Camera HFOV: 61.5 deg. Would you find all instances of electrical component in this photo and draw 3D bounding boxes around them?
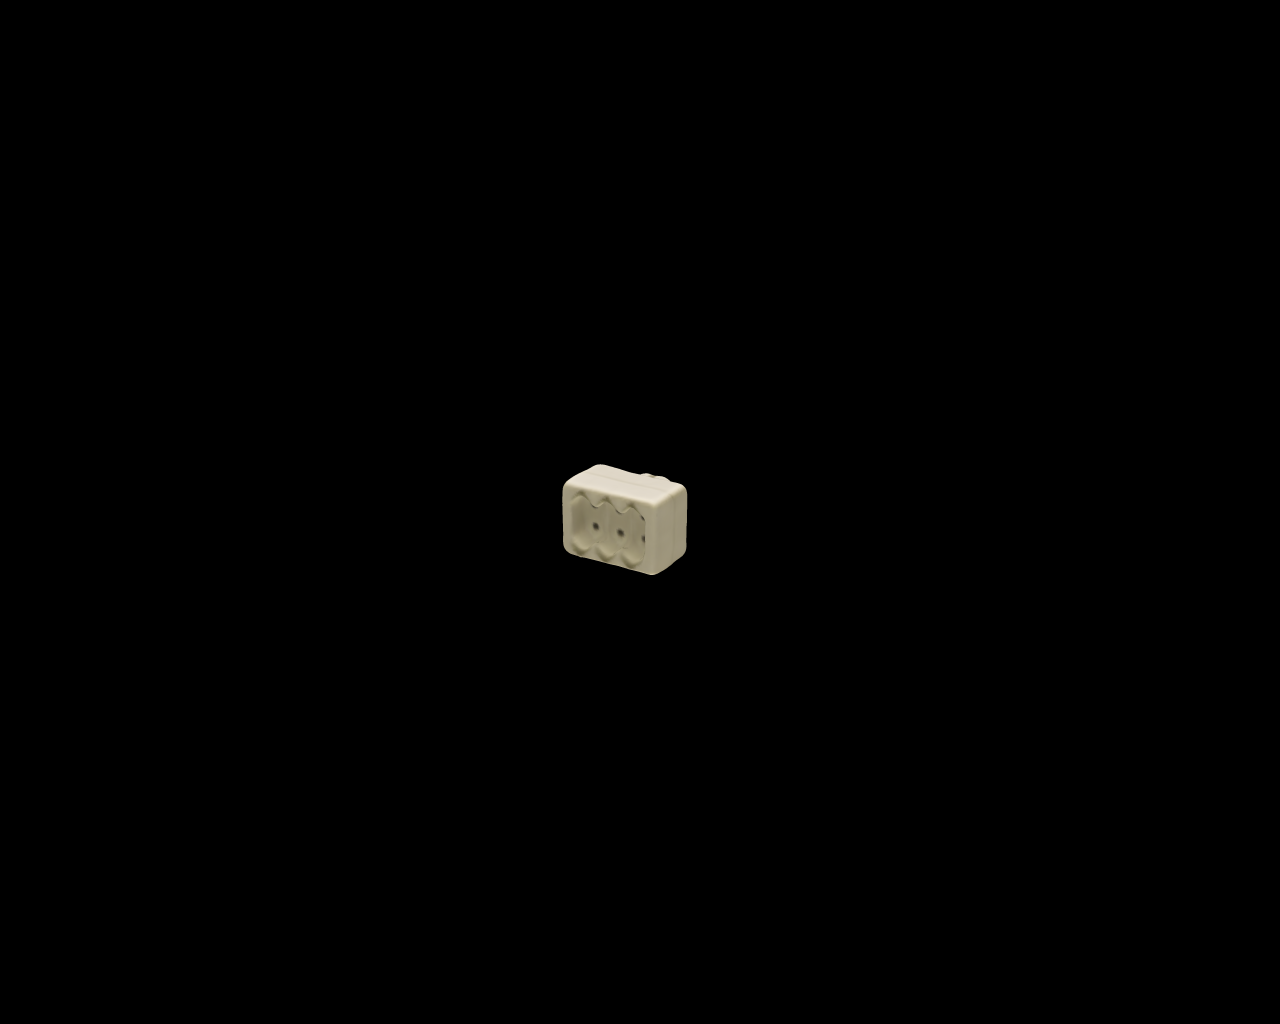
[{"bbox_3d":[0.001,-0.003,0.650,0.066,0.047,0.077,14,27,29],"label":"electrical component"}]
